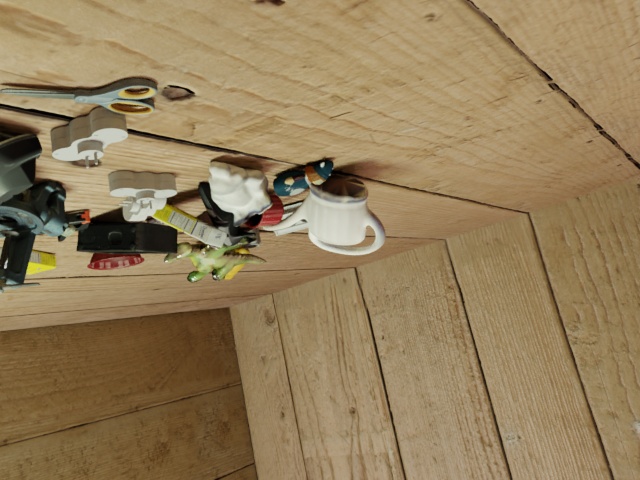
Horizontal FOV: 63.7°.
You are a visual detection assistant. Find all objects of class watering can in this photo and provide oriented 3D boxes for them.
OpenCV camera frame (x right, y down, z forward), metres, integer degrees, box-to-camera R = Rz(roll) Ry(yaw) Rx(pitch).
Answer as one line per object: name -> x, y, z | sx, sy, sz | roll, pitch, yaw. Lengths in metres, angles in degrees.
watering can -> 0.004, -0.068, 1.347 | 0.348, 0.219, 0.106 | 13, -144, 15

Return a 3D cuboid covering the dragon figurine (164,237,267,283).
dragon figurine -> -0.278, 0.041, 1.530 | 0.411, 0.123, 0.240 | -3, 167, -40

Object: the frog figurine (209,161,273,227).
frog figurine -> -0.190, -0.124, 1.133 | 0.136, 0.125, 0.157 | -11, 135, 35
